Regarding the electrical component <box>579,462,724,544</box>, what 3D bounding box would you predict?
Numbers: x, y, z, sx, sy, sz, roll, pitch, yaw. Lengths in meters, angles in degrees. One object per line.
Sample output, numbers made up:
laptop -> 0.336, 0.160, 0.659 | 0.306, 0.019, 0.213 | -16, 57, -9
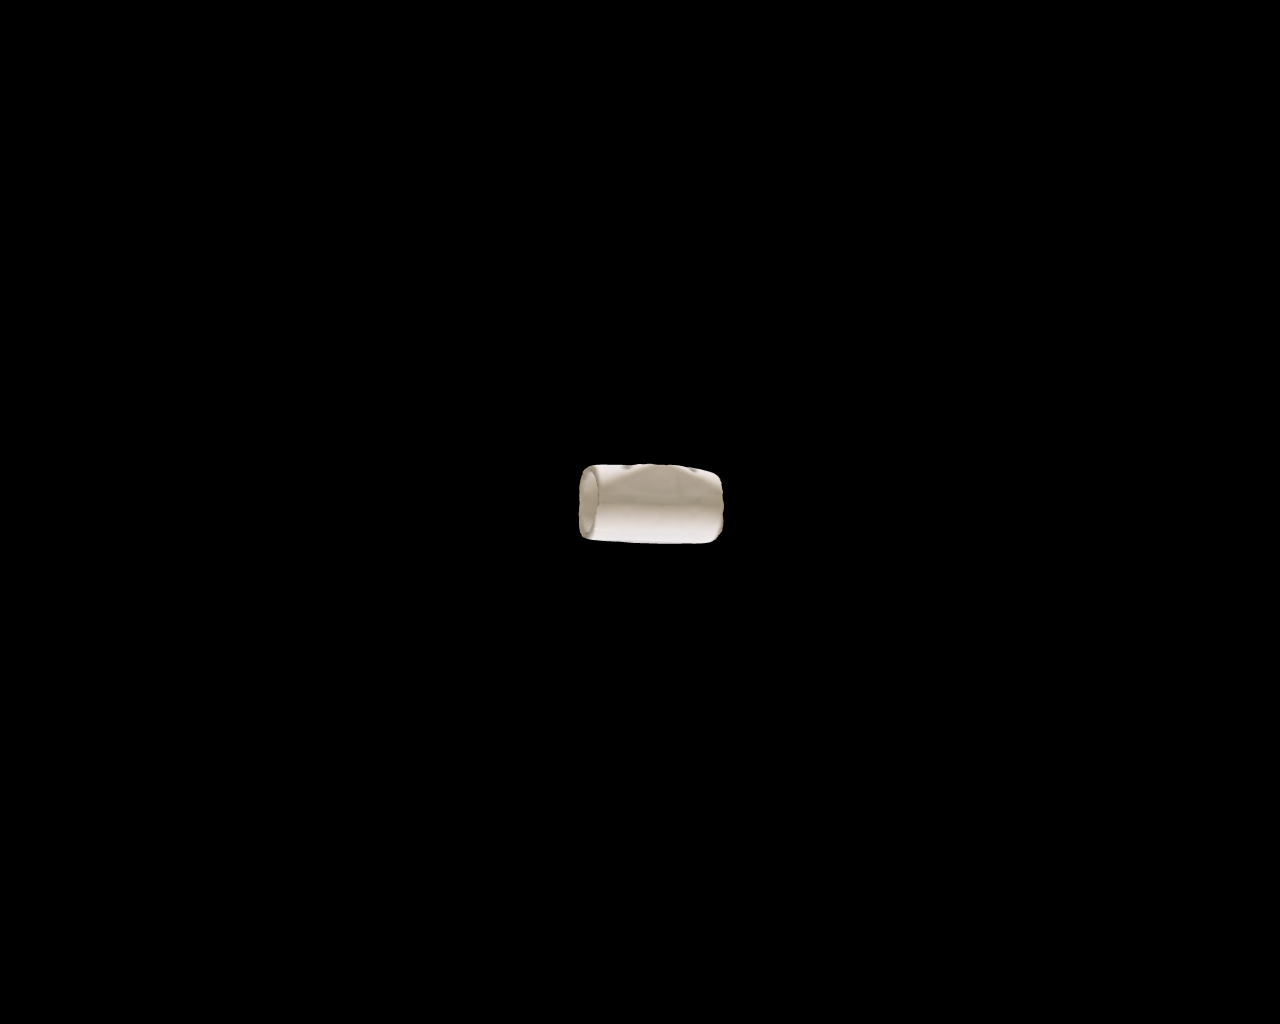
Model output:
electrical component -> 0.001, -0.003, 0.650 | 0.077, 0.044, 0.079 | 2, -7, -18
